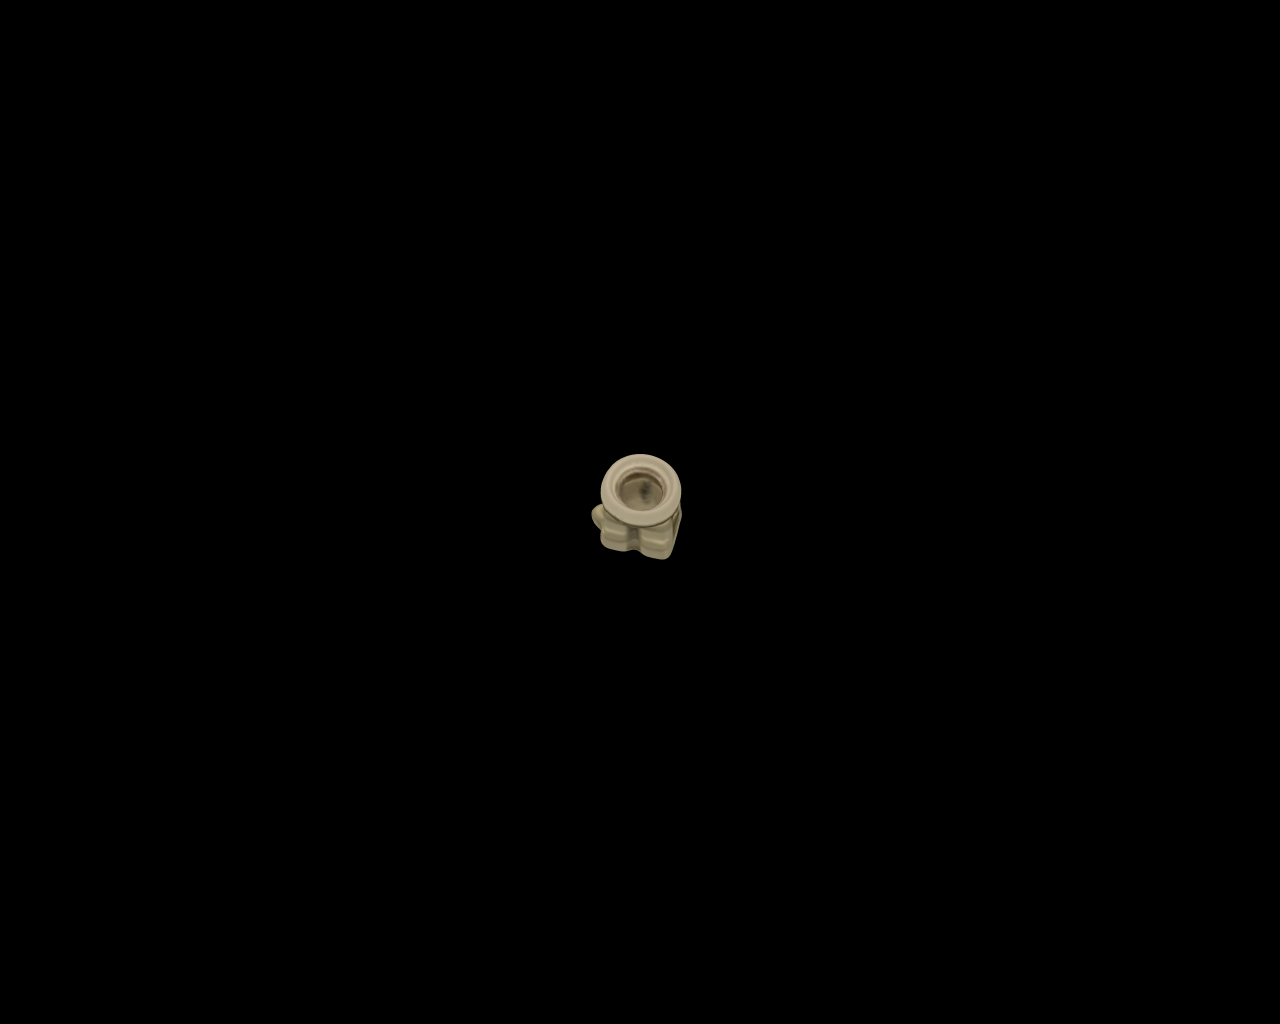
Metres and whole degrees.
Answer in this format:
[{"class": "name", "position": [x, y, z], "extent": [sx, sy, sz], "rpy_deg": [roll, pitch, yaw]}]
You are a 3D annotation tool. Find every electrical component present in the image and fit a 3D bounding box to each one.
[{"class": "electrical component", "position": [0.001, -0.003, 0.650], "extent": [0.066, 0.048, 0.055], "rpy_deg": [11, -29, 7]}]
